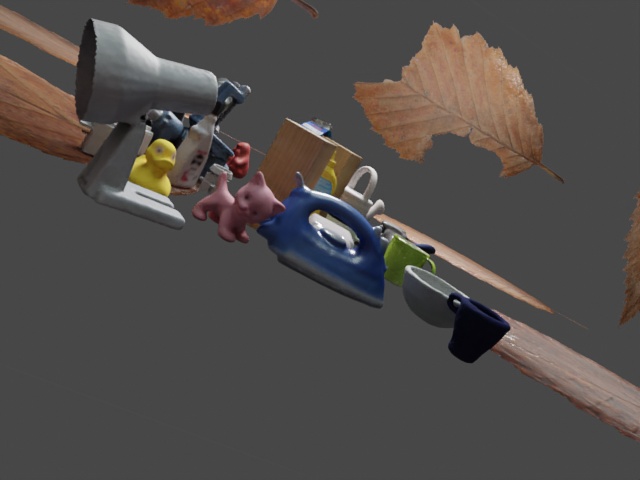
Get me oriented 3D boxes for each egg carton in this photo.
[{"bbox_3d":[0.010,0.004,1.109,0.107,0.069,0.150,28,10,-8],"label":"egg carton"}]

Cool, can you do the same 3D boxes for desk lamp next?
[{"bbox_3d":[-0.238,-0.149,0.747,0.204,0.213,0.117,22,13,-38],"label":"desk lamp"}]

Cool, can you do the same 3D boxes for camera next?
[{"bbox_3d":[0.146,-0.009,1.465,0.137,0.101,0.143,29,10,-3],"label":"camera"}]

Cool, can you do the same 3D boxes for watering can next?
[{"bbox_3d":[0.093,-0.103,1.513,0.100,0.194,0.173,36,12,33],"label":"watering can"}]

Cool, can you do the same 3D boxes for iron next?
[{"bbox_3d":[0.027,0.001,0.964,0.259,0.141,0.118,28,10,-11],"label":"iron"}]

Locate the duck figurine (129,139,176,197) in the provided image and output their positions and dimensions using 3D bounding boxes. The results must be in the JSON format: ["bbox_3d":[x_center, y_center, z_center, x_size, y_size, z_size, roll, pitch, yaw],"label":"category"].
[{"bbox_3d":[-0.261,-0.120,0.909,0.078,0.086,0.104,22,13,-39],"label":"duck figurine"}]

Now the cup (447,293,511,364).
[{"bbox_3d":[0.250,0.153,0.976,0.117,0.095,0.092,36,12,34],"label":"cup"}]

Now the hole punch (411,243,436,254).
[{"bbox_3d":[0.248,0.034,1.572,0.100,0.091,0.109,36,12,33],"label":"hole punch"}]

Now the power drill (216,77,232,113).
[{"bbox_3d":[-0.281,-0.310,1.438,0.076,0.208,0.229,26,11,-19],"label":"power drill"}]

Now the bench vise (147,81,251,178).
[{"bbox_3d":[-0.238,-0.237,1.167,0.121,0.219,0.208,35,11,31],"label":"bench vise"}]

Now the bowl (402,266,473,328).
[{"bbox_3d":[0.223,0.122,1.111,0.167,0.074,0.167,29,10,-5],"label":"bowl"}]

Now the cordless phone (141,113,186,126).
[{"bbox_3d":[-0.346,-0.306,1.301,0.147,0.185,0.094,37,12,36],"label":"cordless phone"}]

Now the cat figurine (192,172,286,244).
[{"bbox_3d":[-0.124,-0.060,0.906,0.127,0.117,0.067,34,11,25],"label":"cat figurine"}]

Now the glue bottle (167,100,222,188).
[{"bbox_3d":[-0.223,-0.177,1.046,0.037,0.173,0.078,31,10,11],"label":"glue bottle"}]

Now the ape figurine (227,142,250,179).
[{"bbox_3d":[-0.212,-0.211,1.479,0.076,0.092,0.077,27,10,-15],"label":"ape figurine"}]
